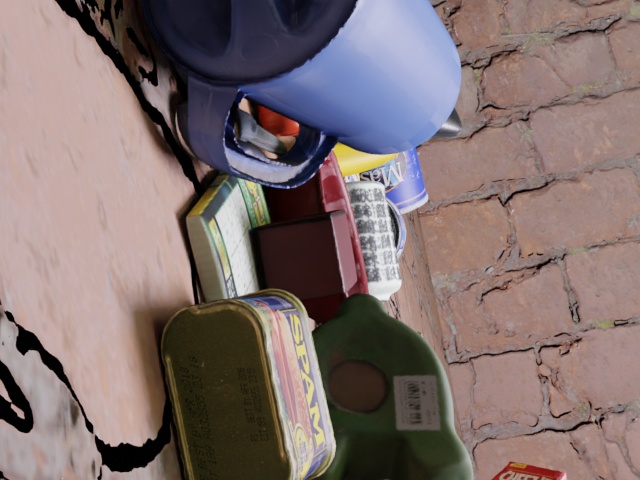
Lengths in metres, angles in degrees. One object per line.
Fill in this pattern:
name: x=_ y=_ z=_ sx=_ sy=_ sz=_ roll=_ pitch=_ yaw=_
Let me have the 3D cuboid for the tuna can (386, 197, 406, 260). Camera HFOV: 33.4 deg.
tuna can: x=0.038 y=-0.006 z=1.017 sx=0.033 sy=0.086 sz=0.086 roll=3 pitch=75 yaw=-79

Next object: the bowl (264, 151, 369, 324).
bowl: x=-0.005 y=0.001 z=0.822 sx=0.162 sy=0.055 sz=0.162 roll=-12 pitch=90 yaw=-82

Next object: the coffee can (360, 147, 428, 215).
coffee can: x=0.064 y=-0.103 z=1.274 sx=0.102 sy=0.103 sz=0.140 roll=-73 pitch=149 yaw=-73

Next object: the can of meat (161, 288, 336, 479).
can of meat: x=-0.035 y=0.076 z=0.520 sx=0.084 sy=0.057 sz=0.102 roll=9 pitch=69 yaw=-78

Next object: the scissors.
scissors: x=-0.058 y=-0.092 z=0.697 sx=0.201 sy=0.016 sz=0.096 roll=-42 pitch=116 yaw=-75

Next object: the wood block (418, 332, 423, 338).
wood block: x=0.074 y=0.191 z=0.958 sx=0.091 sy=0.090 sz=0.206 roll=-93 pitch=167 yaw=-48

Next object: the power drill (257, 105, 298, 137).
power drill: x=-0.028 y=-0.171 z=0.929 sx=0.187 sy=0.057 sz=0.184 roll=13 pitch=69 yaw=-78

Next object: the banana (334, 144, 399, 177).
banana: x=0.017 y=-0.076 z=0.990 sx=0.197 sy=0.070 sz=0.037 roll=-13 pitch=93 yaw=-68

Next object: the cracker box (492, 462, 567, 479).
cracker box: x=0.143 y=0.318 z=0.919 sx=0.213 sy=0.072 sz=0.164 roll=-30 pitch=113 yaw=-38

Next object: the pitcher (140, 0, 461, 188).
pitcher: x=0.002 y=-0.118 z=0.651 sx=0.145 sy=0.149 sz=0.242 roll=65 pitch=16 yaw=18

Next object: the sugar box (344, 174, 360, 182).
sugar box: x=0.013 y=-0.096 z=1.124 sx=0.093 sy=0.048 sz=0.176 roll=65 pitch=14 yaw=-55

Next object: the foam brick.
foam brick: x=-0.008 y=0.010 z=0.699 sx=0.078 sy=0.053 sz=0.051 roll=-26 pitch=105 yaw=-81
